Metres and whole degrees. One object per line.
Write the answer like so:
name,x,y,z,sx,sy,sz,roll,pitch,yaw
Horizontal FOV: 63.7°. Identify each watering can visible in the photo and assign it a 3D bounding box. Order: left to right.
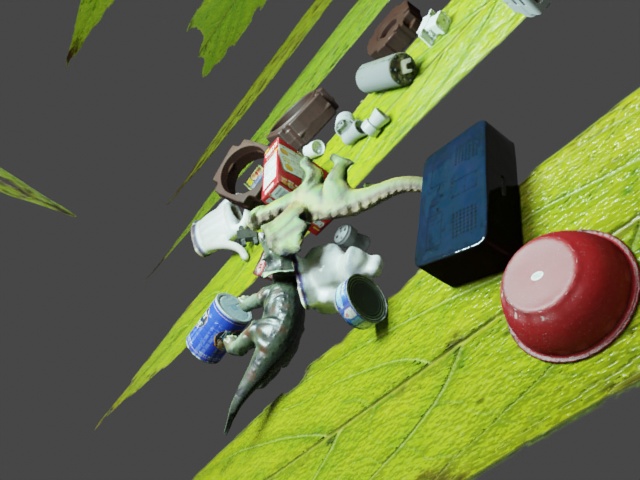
watering can,-0.308,-0.019,1.628,0.223,0.356,0.102,-31,-53,16

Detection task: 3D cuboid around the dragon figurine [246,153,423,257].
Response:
dragon figurine,0.003,-0.049,0.974,0.411,0.120,0.247,8,50,48

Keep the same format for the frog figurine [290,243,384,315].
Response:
frog figurine,0.039,0.062,0.934,0.159,0.120,0.141,-17,42,4
